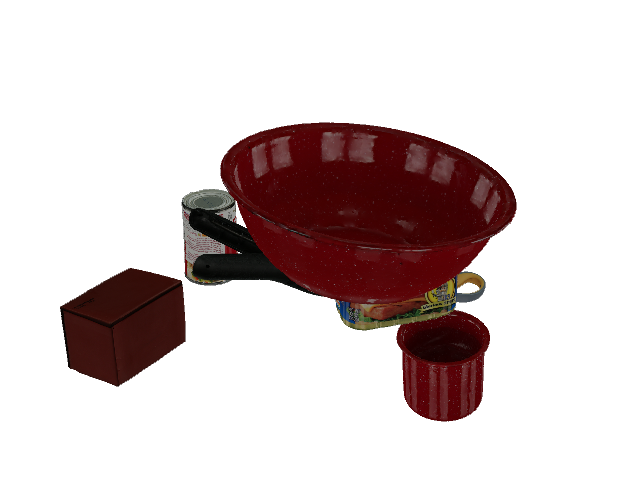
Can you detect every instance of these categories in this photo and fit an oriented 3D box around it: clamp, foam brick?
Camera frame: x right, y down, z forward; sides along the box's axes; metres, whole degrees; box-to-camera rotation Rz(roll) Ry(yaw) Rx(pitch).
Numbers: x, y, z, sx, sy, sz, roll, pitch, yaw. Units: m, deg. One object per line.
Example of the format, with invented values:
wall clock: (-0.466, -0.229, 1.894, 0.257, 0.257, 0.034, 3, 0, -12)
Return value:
clamp: (-0.043, 0.025, 1.115, 0.210, 0.036, 0.164, 17, 18, -7)
foam brick: (-0.144, 0.061, 0.785, 0.053, 0.051, 0.078, 14, 29, 32)

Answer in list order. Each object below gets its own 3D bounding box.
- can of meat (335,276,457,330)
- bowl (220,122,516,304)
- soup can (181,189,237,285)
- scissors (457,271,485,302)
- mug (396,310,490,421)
can of meat: (0.061, 0.019, 0.850, 0.102, 0.084, 0.057, -8, 30, -11)
bowl: (0.023, -0.011, 0.591, 0.162, 0.055, 0.162, 6, 27, -3)
soup can: (-0.137, -0.005, 1.322, 0.068, 0.102, 0.068, 0, 26, 0)
scissors: (0.118, 0.056, 1.294, 0.201, 0.016, 0.096, -9, 40, -39)
mug: (0.132, 0.123, 1.095, 0.093, 0.081, 0.117, 19, 39, 31)
